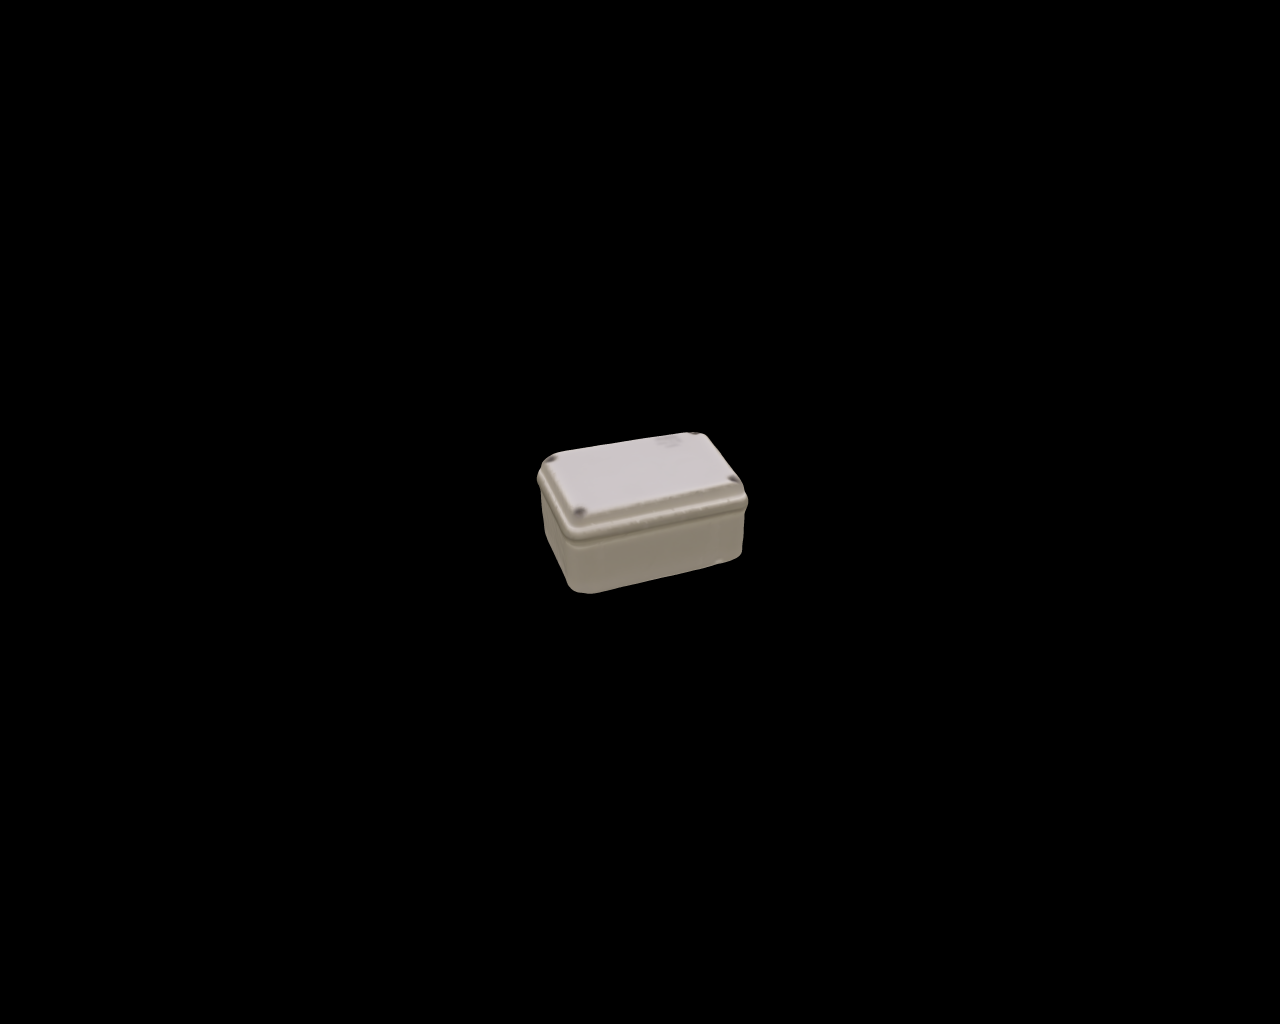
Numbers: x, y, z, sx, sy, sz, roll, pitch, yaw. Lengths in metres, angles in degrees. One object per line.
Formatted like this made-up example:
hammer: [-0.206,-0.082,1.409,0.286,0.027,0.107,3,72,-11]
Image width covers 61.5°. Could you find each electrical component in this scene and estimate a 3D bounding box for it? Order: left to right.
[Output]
electrical component: [0.001,-0.003,0.650,0.113,0.057,0.078,-11,36,-16]
